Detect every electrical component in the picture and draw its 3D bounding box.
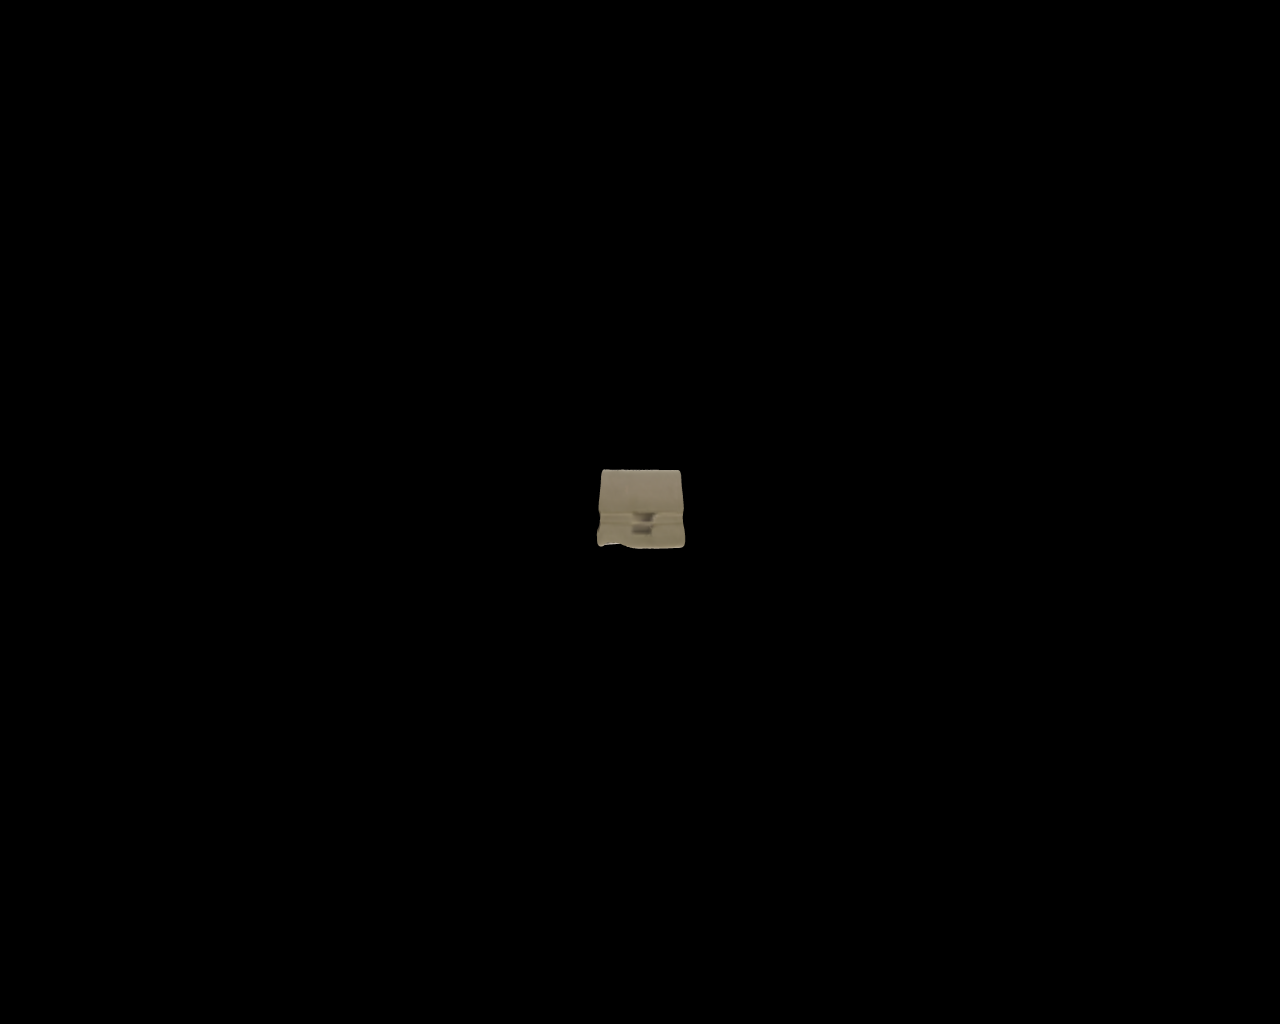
[{"bbox_3d":[0.001,-0.003,0.650,0.055,0.047,0.055,0,2,0],"label":"electrical component"}]
